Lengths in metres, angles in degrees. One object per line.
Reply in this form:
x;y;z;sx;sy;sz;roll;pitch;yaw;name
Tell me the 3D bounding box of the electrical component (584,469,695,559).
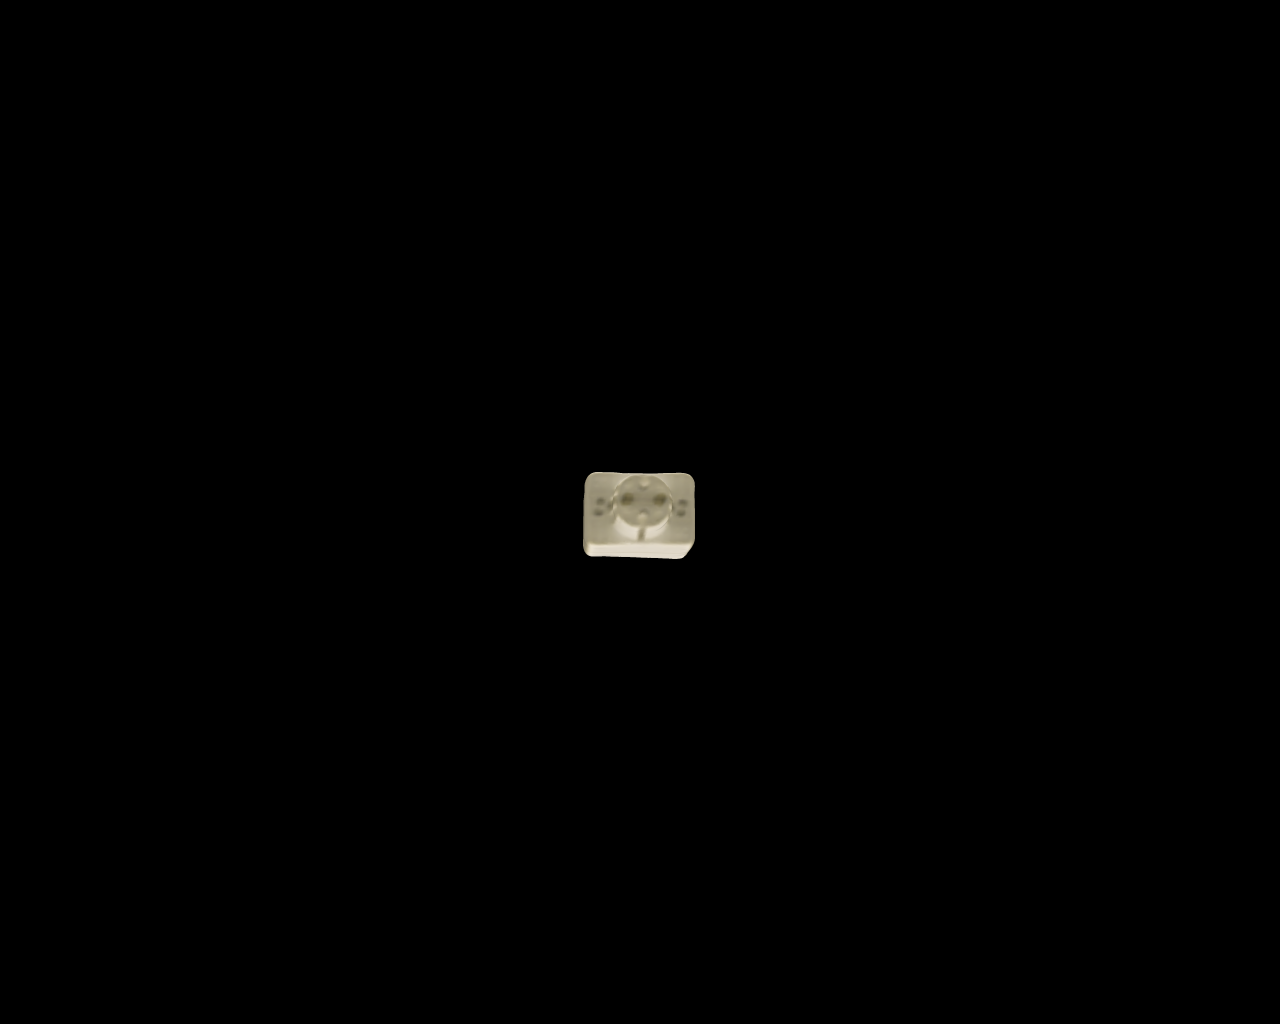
0.001;-0.003;0.650;0.066;0.047;0.076;1;-15;-5;electrical component
